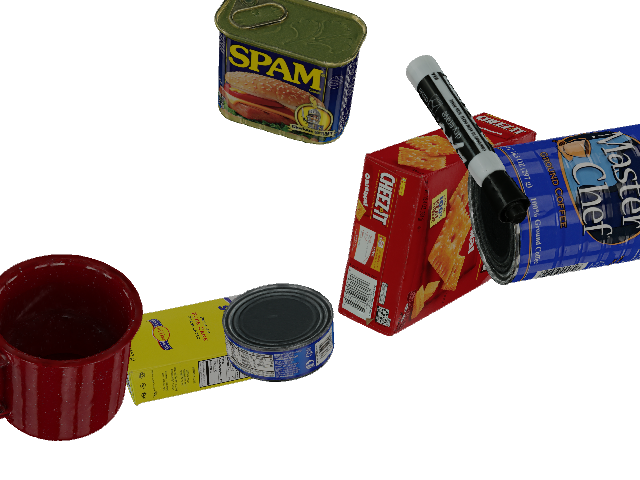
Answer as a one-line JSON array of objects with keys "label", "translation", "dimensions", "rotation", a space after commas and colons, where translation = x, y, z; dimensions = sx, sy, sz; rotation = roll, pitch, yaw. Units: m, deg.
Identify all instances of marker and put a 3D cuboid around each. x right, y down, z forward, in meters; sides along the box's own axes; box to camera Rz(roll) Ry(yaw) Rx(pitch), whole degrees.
[{"label": "marker", "translation": [0.080, -0.056, 0.581], "dimensions": [0.020, 0.121, 0.020], "rotation": [-18, -36, -13]}]

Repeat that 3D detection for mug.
[{"label": "mug", "translation": [-0.168, 0.074, 0.652], "dimensions": [0.093, 0.082, 0.117], "rotation": [37, 46, 25]}]

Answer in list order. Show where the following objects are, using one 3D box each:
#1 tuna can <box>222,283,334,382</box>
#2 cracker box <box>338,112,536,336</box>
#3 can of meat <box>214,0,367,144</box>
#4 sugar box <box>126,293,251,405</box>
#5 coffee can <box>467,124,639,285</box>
[{"label": "tuna can", "translation": [-0.032, 0.071, 0.825], "dimensions": [0.086, 0.034, 0.086], "rotation": [-3, 32, 2]}, {"label": "cracker box", "translation": [0.116, -0.020, 1.023], "dimensions": [0.072, 0.164, 0.213], "rotation": [26, 30, 31]}, {"label": "can of meat", "translation": [-0.024, -0.122, 0.757], "dimensions": [0.102, 0.057, 0.084], "rotation": [18, -39, 8]}, {"label": "sugar box", "translation": [-0.103, 0.097, 1.014], "dimensions": [0.176, 0.048, 0.093], "rotation": [-13, 33, -16]}, {"label": "coffee can", "translation": [0.193, -0.029, 0.794], "dimensions": [0.140, 0.103, 0.103], "rotation": [-10, 1, -8]}]
